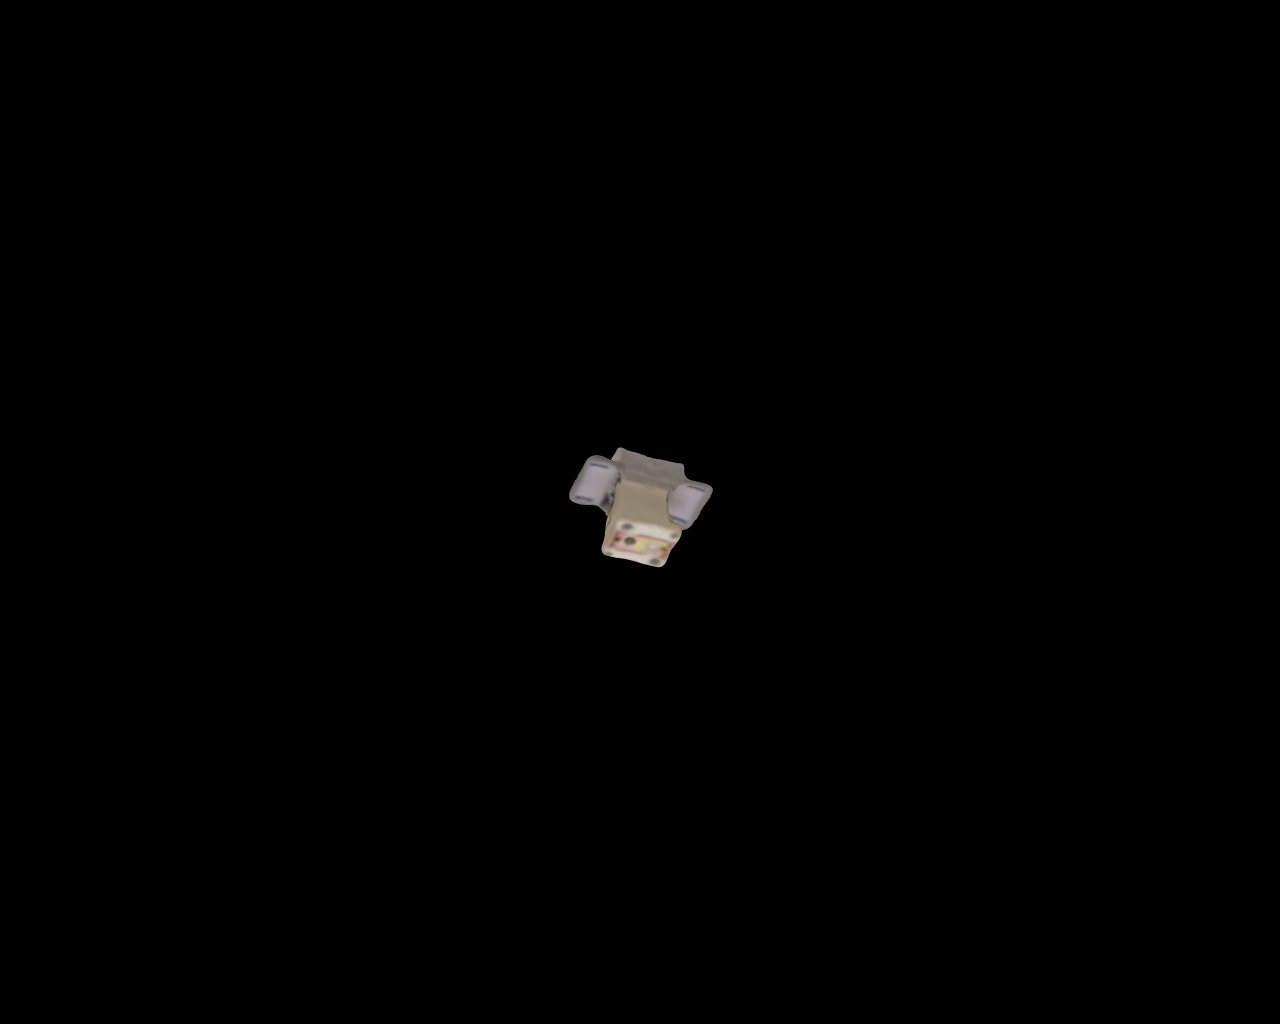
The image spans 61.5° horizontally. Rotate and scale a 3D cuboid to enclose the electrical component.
[{"bbox_3d":[0.001,-0.003,0.650,0.081,0.064,0.042,14,-43,-15],"label":"electrical component"}]
